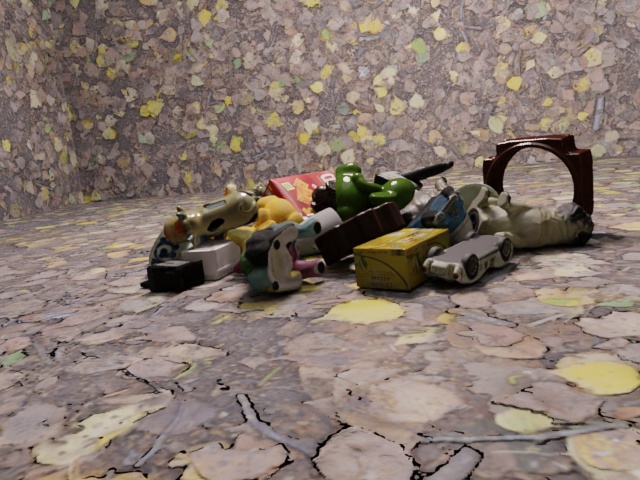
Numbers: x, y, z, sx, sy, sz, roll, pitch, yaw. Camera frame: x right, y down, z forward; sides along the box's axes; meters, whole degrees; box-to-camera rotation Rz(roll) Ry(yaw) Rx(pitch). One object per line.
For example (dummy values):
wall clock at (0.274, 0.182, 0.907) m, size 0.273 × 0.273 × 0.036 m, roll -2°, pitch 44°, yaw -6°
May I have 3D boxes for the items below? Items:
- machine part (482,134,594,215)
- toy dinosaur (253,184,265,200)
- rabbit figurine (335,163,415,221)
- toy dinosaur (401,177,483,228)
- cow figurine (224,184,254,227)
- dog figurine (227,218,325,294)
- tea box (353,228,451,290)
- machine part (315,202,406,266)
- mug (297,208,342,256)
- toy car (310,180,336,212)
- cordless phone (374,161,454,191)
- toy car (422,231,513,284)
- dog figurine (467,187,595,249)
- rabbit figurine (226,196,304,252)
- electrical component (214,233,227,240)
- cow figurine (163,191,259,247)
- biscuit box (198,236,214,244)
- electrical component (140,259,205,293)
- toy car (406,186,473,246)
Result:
machine part at (0.440, -0.109, 1.095) m, size 0.202 × 0.200 × 0.087 m, roll 3°, pitch 15°, yaw 39°
toy dinosaur at (-0.060, -0.079, 1.490) m, size 0.405 × 0.131 × 0.192 m, roll -5°, pitch 22°, yaw -17°
rabbit figurine at (0.121, -0.098, 1.163) m, size 0.170 × 0.121 × 0.159 m, roll -7°, pitch 28°, yaw 9°
toy dinosaur at (0.256, -0.066, 1.249) m, size 0.471 × 0.105 × 0.199 m, roll -24°, pitch 22°, yaw -29°
cow figurine at (-0.184, -0.064, 1.329) m, size 0.098 × 0.167 × 0.068 m, roll -4°, pitch -22°, yaw -24°
dog figurine at (-0.106, 0.027, 0.946) m, size 0.219 × 0.108 × 0.191 m, roll -2°, pitch 13°, yaw 42°
tea box at (0.140, 0.028, 0.885) m, size 0.098 × 0.068 × 0.169 m, roll 0°, pitch 13°, yaw 38°
machine part at (0.078, -0.012, 1.009) m, size 0.179 × 0.056 × 0.179 m, roll -26°, pitch -6°, yaw -3°
mug at (-0.002, -0.003, 1.142) m, size 0.107 × 0.080 × 0.110 m, roll -25°, pitch 48°, yaw -13°
toy car at (0.072, -0.076, 1.305) m, size 0.202 × 0.089 × 0.053 m, roll 24°, pitch 44°, yaw -21°
cordless phone at (0.246, -0.161, 1.384) m, size 0.184 × 0.088 × 0.146 m, roll -18°, pitch -2°, yaw 32°
toy car at (0.242, 0.029, 0.863) m, size 0.074 × 0.056 × 0.202 m, roll 12°, pitch 21°, yaw 42°
dog figurine at (0.393, -0.027, 1.023) m, size 0.190 × 0.121 × 0.172 m, roll 6°, pitch 11°, yaw -16°
rabbit figurine at (-0.125, -0.009, 1.203) m, size 0.173 × 0.121 × 0.163 m, roll -25°, pitch 26°, yaw -19°
electrical component at (-0.225, -0.011, 1.243) m, size 0.045 × 0.102 × 0.078 m, roll -6°, pitch -3°, yaw 20°
cow figurine at (-0.218, -0.041, 1.082) m, size 0.195 × 0.085 × 0.127 m, roll -20°, pitch 2°, yaw -9°
biscuit box at (-0.270, -0.002, 1.302) m, size 0.059 × 0.062 × 0.203 m, roll -4°, pitch 11°, yaw 5°
electrical component at (-0.279, 0.064, 0.988) m, size 0.119 × 0.047 × 0.075 m, roll 2°, pitch 12°, yaw 32°
toy car at (0.232, -0.027, 1.004) m, size 0.109 × 0.103 × 0.161 m, roll -50°, pitch 0°, yaw -18°
